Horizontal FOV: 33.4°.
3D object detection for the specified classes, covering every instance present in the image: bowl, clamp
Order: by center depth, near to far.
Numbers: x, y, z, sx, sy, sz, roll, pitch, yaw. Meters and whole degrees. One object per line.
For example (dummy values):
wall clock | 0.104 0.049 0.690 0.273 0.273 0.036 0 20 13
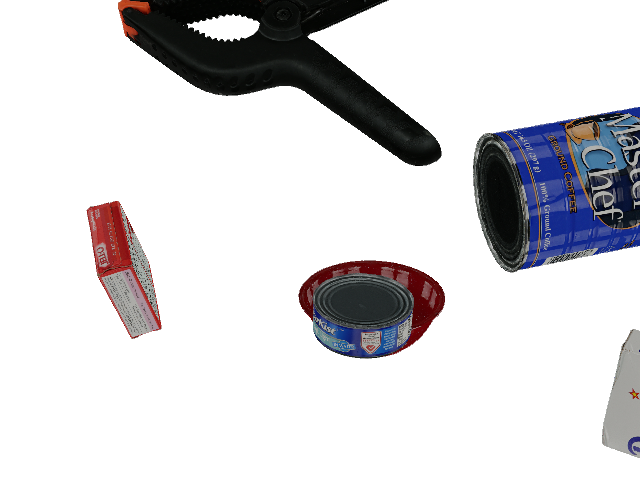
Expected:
clamp | -0.017 -0.117 0.641 0.210 0.164 0.036 0 -30 1
bowl | 0.057 0.083 1.188 0.162 0.055 0.162 0 28 0

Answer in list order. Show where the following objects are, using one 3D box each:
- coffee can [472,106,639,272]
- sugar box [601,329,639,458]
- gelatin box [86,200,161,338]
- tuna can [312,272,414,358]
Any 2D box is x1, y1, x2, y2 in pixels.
coffee can | 0.195 -0.040 0.777 0.140 0.103 0.103 -11 2 -9
sugar box | 0.309 0.139 0.807 0.176 0.093 0.048 15 27 22
gelatin box | -0.158 0.024 0.858 0.030 0.073 0.089 -18 -40 -2
tuna can | 0.036 0.063 0.905 0.086 0.034 0.086 1 29 -1
